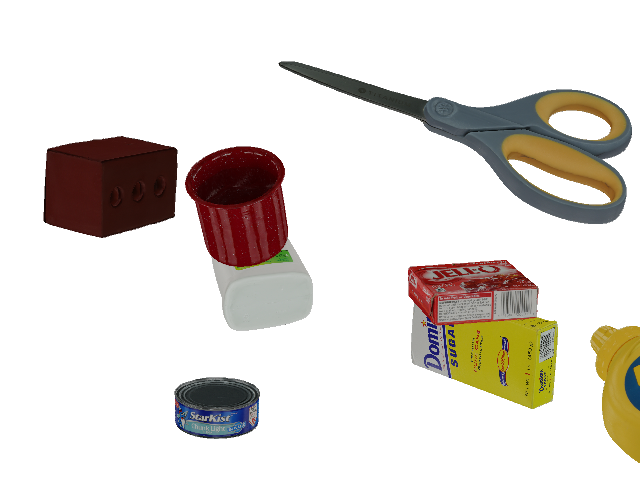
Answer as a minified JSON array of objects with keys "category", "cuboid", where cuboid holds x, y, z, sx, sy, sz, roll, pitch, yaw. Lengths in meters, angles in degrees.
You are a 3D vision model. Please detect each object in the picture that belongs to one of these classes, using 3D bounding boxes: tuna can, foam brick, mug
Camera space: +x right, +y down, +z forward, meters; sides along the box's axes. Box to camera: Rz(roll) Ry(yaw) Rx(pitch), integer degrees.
[{"category":"tuna can","cuboid":[-0.104,0.168,1.073,0.086,0.034,0.086,2,13,-1]},{"category":"foam brick","cuboid":[-0.142,-0.038,0.727,0.051,0.053,0.078,15,20,29]},{"category":"mug","cuboid":[-0.083,-0.034,1.016,0.117,0.081,0.093,29,53,35]}]

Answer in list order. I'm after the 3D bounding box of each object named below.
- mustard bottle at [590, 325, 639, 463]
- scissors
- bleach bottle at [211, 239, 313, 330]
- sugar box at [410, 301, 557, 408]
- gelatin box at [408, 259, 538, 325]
[{"category":"mustard bottle","cuboid":[0.219,0.102,0.609,0.096,0.058,0.192,-18,31,-17]},{"category":"scissors","cuboid":[0.084,-0.076,0.590,0.202,0.016,0.096,33,56,20]},{"category":"bleach bottle","cuboid":[-0.088,0.010,1.231,0.102,0.068,0.251,-7,28,-16]},{"category":"sugar box","cuboid":[0.179,0.116,1.197,0.177,0.093,0.048,14,19,42]},{"category":"gelatin box","cuboid":[0.123,0.041,0.869,0.089,0.030,0.073,-3,17,-10]}]
